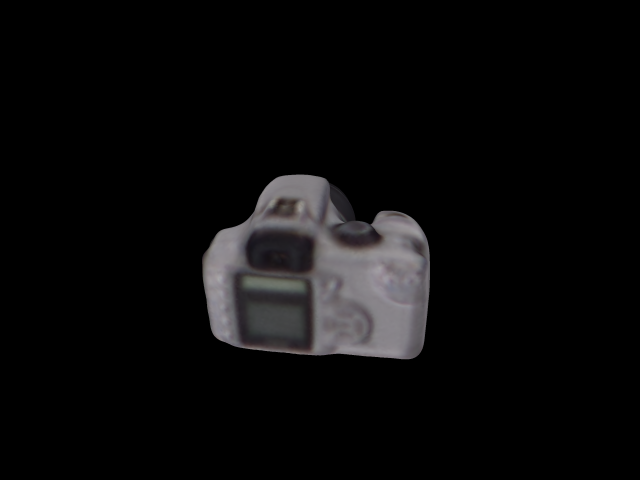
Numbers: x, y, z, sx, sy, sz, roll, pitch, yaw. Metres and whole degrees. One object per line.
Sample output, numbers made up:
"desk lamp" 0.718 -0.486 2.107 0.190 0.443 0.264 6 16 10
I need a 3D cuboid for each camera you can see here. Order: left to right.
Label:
"camera" 0.004 0.001 0.400 0.143 0.101 0.137 4 29 7
